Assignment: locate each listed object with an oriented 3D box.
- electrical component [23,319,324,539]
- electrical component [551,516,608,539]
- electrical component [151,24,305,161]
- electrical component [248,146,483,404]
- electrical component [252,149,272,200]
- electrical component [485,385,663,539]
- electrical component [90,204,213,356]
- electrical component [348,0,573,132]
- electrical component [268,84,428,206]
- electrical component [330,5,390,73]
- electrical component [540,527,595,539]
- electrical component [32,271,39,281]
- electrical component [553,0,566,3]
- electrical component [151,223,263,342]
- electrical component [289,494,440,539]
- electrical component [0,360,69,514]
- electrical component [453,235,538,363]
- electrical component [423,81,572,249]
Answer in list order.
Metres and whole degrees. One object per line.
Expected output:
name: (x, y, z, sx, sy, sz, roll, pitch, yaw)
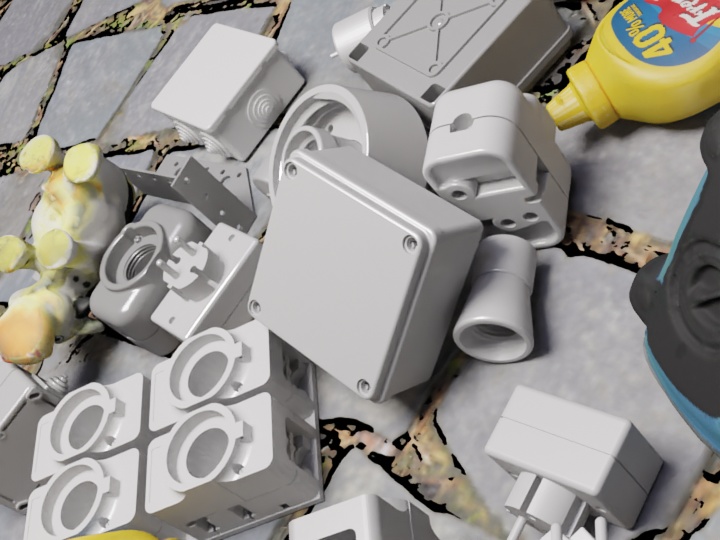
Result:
electrical component: (-0.119, 0.113, 0.663, 0.186, 0.060, 0.105, -25, 47, 21)
electrical component: (0.085, 0.133, 0.410, 0.077, 0.044, 0.079, -16, 51, 28)
electrical component: (-0.103, -0.139, 0.848, 0.100, 0.048, 0.099, 26, 77, 46)
electrical component: (0.000, 0.000, 0.608, 0.109, 0.056, 0.108, 33, 120, 31)
electrical component: (-0.043, -0.078, 0.763, 0.040, 0.040, 0.078, 20, 72, 44)
electrical component: (0.094, 0.105, 0.515, 0.066, 0.047, 0.076, 15, 69, 43)
electrical component: (-0.144, 0.004, 0.764, 0.054, 0.059, 0.095, 17, 71, 44)
electrical component: (0.065, -0.148, 0.720, 0.108, 0.056, 0.109, -48, 43, -2)
electrical component: (-0.015, -0.066, 0.688, 0.108, 0.060, 0.108, -11, 75, 47)
electrical component: (0.016, -0.175, 0.789, 0.078, 0.040, 0.040, -20, 49, 25)
electrical component: (0.102, 0.155, 0.460, 0.061, 0.062, 0.096, -50, 43, -4)
electrical component: (-0.231, -0.010, 0.856, 0.044, 0.044, 0.065, 21, 78, 45)
electrical component: (0.132, -0.229, 0.731, 0.059, 0.054, 0.095, -5, 56, 35)
electrical component: (-0.106, 0.006, 0.721, 0.047, 0.076, 0.083, 24, 76, 45)
electrical component: (0.010, 0.147, 0.517, 0.050, 0.089, 0.055, -24, 47, 22)
electrical component: (-0.241, 0.109, 0.757, 0.061, 0.062, 0.096, 27, 77, 46)
electrical component: (0.079, 0.013, 0.601, 0.044, 0.044, 0.065, -10, 49, 32)
electrical component: (0.081, -0.060, 0.614, 0.054, 0.095, 0.059, -9, 54, 32)
